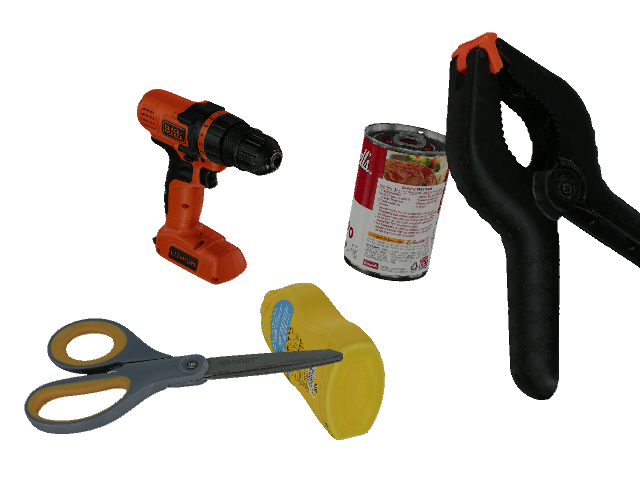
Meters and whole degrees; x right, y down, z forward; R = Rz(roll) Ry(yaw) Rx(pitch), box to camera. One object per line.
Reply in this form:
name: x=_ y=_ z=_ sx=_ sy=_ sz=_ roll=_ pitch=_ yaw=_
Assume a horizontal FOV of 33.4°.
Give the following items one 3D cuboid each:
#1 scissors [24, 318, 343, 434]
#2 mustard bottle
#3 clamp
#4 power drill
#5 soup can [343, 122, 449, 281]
scissors: x=-0.095 y=0.073 z=0.698 sx=0.201 sy=0.016 sz=0.096 roll=-17 pitch=45 yaw=-8
mustard bottle: x=-0.009 y=0.093 z=0.973 sx=0.058 sy=0.096 sz=0.192 roll=-10 pitch=26 yaw=-23
clamp: x=0.104 y=-0.013 z=0.512 sx=0.120 sy=0.171 sz=0.039 roll=-41 pitch=9 yaw=-28
power drill: x=-0.114 y=-0.052 z=1.109 sx=0.185 sy=0.188 sz=0.057 roll=27 pitch=37 yaw=34
soup can: x=0.058 y=-0.029 z=0.796 sx=0.068 sy=0.102 sz=0.068 roll=8 pitch=22 yaw=-3
